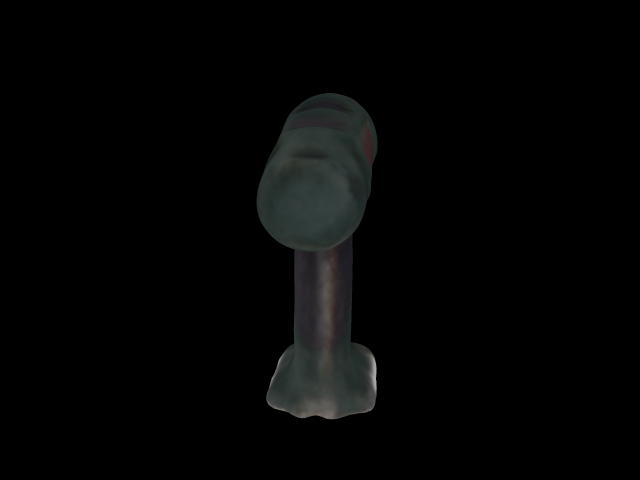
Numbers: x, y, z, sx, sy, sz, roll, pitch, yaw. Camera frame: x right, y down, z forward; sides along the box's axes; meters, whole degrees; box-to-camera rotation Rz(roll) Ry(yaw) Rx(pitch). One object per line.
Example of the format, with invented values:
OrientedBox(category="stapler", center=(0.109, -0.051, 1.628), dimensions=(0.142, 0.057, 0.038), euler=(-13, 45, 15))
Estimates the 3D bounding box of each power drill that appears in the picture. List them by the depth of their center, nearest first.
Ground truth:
OrientedBox(category="power drill", center=(0.004, 0.001, 0.400), dimensions=(0.075, 0.208, 0.229), euler=(1, 11, 4))
